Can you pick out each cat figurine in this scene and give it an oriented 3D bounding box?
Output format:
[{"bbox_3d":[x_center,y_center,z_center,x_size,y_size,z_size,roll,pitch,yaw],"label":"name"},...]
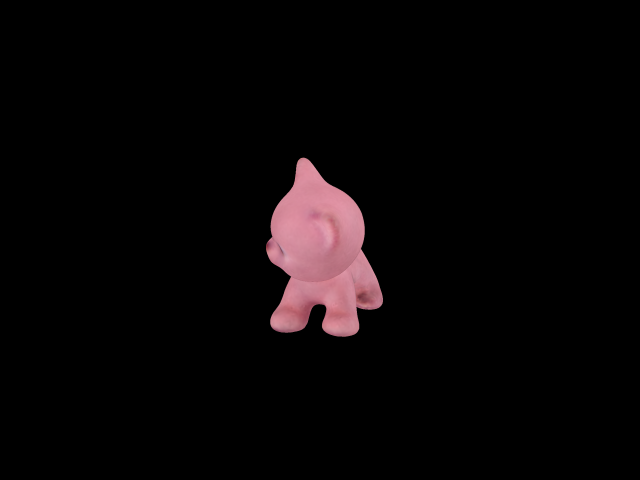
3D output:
[{"bbox_3d":[0.004,0.001,0.400,0.067,0.118,0.128,3,11,16],"label":"cat figurine"}]
